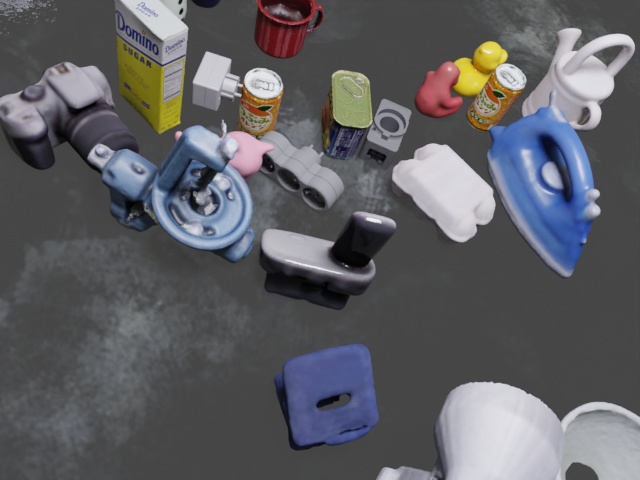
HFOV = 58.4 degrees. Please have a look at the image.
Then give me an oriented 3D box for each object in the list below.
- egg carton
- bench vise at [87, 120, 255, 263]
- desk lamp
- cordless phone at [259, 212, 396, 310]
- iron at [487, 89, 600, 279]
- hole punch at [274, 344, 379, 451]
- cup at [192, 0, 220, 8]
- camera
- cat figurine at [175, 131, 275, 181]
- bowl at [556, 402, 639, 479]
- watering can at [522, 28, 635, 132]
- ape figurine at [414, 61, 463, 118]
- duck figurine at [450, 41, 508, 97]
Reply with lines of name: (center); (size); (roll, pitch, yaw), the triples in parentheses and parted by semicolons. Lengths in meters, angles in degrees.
egg carton: (0.179, -0.068, 0.831); (0.107, 0.069, 0.150); (-38, 77, -28)
bench vise: (-0.167, -0.060, 0.647); (0.207, 0.219, 0.121); (9, 61, -10)
desk lamp: (0.129, 0.259, 0.561); (0.118, 0.213, 0.203); (35, 60, 5)
cordless phone: (0.006, 0.002, 0.681); (0.148, 0.185, 0.094); (11, 60, -9)
iron: (0.351, -0.087, 0.845); (0.119, 0.141, 0.258); (-8, 65, -18)
hole punch: (0.012, 0.178, 0.644); (0.109, 0.091, 0.101); (-9, 65, -19)
cup: (-0.167, -0.414, 0.907); (0.117, 0.095, 0.092); (29, 59, 1)
camera: (-0.308, -0.145, 0.724); (0.143, 0.100, 0.136); (-37, 77, -28)
cat figurine: (-0.129, -0.108, 0.742); (0.128, 0.117, 0.067); (17, 60, -5)
bowl: (0.333, 0.284, 0.683); (0.167, 0.074, 0.167); (6, 61, -12)
watering can: (0.415, -0.262, 0.924); (0.101, 0.194, 0.172); (-22, 70, -24)
ape figurine: (0.195, -0.245, 0.916); (0.076, 0.092, 0.077); (-14, 67, -21)
duck figurine: (0.268, -0.295, 0.965); (0.105, 0.086, 0.077); (-16, 68, -22)
